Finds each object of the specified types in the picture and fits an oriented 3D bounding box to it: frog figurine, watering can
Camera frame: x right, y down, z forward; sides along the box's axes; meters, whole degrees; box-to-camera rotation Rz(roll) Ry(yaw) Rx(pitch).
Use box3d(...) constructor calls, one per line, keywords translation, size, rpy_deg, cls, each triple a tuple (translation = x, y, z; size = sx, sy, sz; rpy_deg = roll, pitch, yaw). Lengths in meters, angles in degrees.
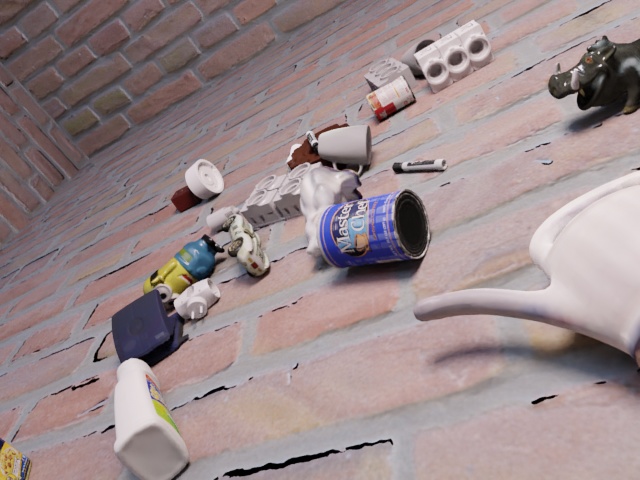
box3d(translation=(0.003, -0.046, 0.906), size=(0.162, 0.122, 0.135), rpy_deg=(-58, 1, -22), cls="frog figurine")
box3d(translation=(0.269, 0.041, 0.487), size=(0.346, 0.102, 0.229), rpy_deg=(-32, 29, 7), cls="watering can")
